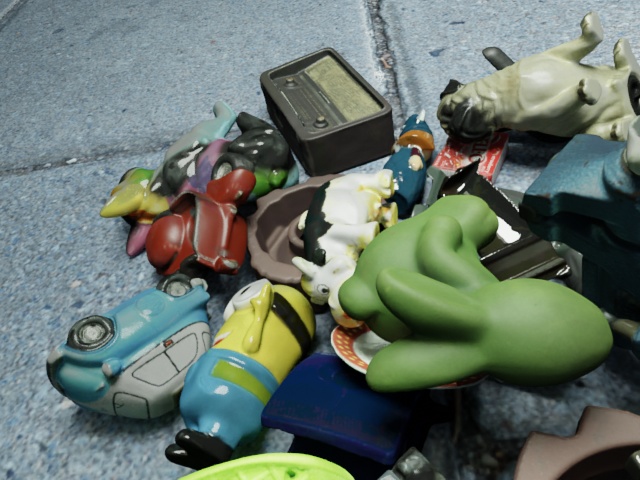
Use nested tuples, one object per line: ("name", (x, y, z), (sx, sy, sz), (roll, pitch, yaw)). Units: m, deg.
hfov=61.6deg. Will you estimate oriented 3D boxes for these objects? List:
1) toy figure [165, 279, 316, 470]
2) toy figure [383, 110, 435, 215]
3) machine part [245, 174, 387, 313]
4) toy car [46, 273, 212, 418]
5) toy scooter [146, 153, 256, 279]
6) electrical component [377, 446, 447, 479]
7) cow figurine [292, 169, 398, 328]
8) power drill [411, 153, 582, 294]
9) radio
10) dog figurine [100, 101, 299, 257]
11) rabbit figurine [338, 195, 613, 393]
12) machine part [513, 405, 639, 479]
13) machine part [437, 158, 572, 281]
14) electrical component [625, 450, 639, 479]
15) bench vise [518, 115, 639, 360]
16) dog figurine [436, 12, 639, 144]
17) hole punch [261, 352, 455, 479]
("toy figure", (-0.065, 0.115, 0.476), (0.082, 0.089, 0.180), (-20, 34, 36))
("toy figure", (0.110, -0.098, 0.668), (0.064, 0.057, 0.154), (-9, 42, 38))
("machine part", (-0.001, -0.002, 0.602), (0.179, 0.055, 0.179), (-7, 43, 7))
("toy car", (-0.159, 0.111, 0.506), (0.162, 0.109, 0.103), (-31, 68, -33))
("toy scooter", (-0.128, 0.002, 0.580), (0.184, 0.075, 0.135), (-40, 45, 30))
("electrical component", (0.039, 0.197, 0.329), (0.115, 0.134, 0.058), (-34, 47, -23))
("cow figurine", (0.015, 0.005, 0.499), (0.098, 0.068, 0.167), (2, 43, 20))
("power drill", (0.198, -0.008, 0.539), (0.208, 0.085, 0.232), (3, 48, 24))
("radio", (0.003, -0.190, 0.781), (0.131, 0.073, 0.230), (-22, 43, -8))
("dog figurine", (-0.158, -0.063, 0.675), (0.192, 0.108, 0.219), (31, 64, 34))
("rabbit figurine", (0.100, 0.040, 0.367), (0.159, 0.121, 0.170), (-7, 16, -31))
("machine part", (0.204, 0.214, 0.303), (0.201, 0.087, 0.201), (11, 50, 25))
("machine part", (0.154, -0.010, 0.486), (0.084, 0.039, 0.139), (-27, 58, 5))
("electrical component", (0.207, 0.140, 0.300), (0.094, 0.021, 0.063), (-20, 43, -4))
("bench vise", (0.247, 0.025, 0.315), (0.129, 0.223, 0.241), (-37, 46, -21))
("dog figurine", (0.254, -0.150, 0.624), (0.191, 0.172, 0.121), (-12, 52, 53))
("hole punch", (0.026, 0.138, 0.429), (0.142, 0.092, 0.116), (6, 43, 25))
